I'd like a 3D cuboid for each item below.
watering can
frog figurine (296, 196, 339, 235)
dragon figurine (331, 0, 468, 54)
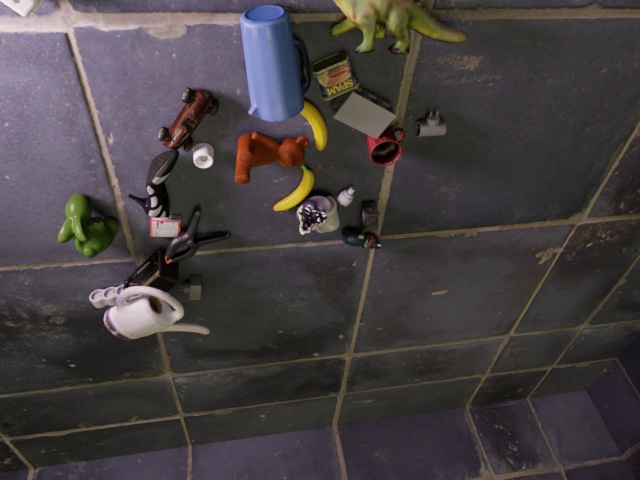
[{"bbox_3d":[-0.521,0.253,1.624,0.223,0.106,0.341,-23,138,13],"label":"watering can"},{"bbox_3d":[0.005,-0.082,1.623,0.135,0.124,0.160,-53,161,26],"label":"frog figurine"},{"bbox_3d":[0.149,-0.549,1.138,0.411,0.125,0.237,-6,129,-10],"label":"dragon figurine"}]
